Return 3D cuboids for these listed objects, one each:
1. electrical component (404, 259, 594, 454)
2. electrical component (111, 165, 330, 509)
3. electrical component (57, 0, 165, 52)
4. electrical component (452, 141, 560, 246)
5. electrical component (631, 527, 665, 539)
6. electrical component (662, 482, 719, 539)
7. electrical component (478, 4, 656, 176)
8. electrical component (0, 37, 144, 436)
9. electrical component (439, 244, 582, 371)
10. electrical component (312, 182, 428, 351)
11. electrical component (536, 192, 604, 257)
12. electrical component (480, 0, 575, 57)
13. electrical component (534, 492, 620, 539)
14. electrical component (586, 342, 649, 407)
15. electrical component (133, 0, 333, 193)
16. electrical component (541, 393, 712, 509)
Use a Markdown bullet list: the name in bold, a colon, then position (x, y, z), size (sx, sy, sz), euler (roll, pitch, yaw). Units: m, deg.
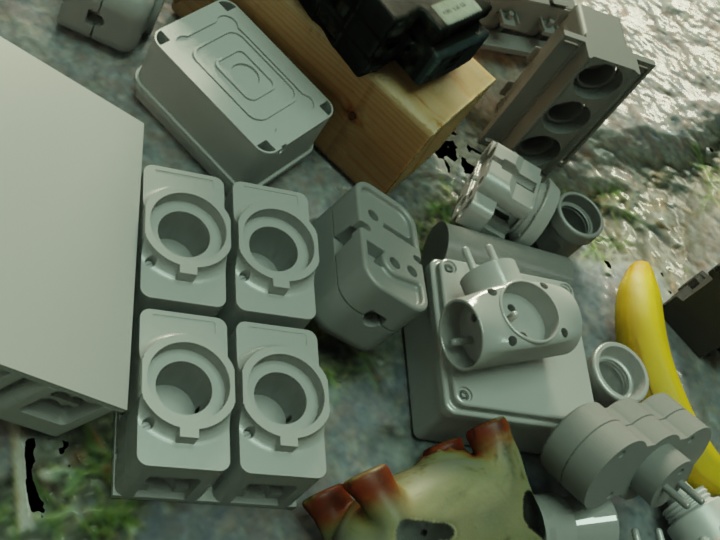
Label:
- **electrical component**: position (0.088, 0.057, 0.701), size (0.109, 0.056, 0.108), euler (11, 56, -23)
- **electrical component**: position (-0.081, 0.035, 0.620), size (0.105, 0.060, 0.186), euler (9, 56, -24)
- **electrical component**: position (-0.160, -0.198, 0.732), size (0.059, 0.053, 0.095), euler (23, 52, -14)
- **electrical component**: position (0.107, -0.051, 0.780), size (0.057, 0.058, 0.078), euler (30, 46, -7)
- **electrical component**: position (0.189, 0.199, 0.672), size (0.077, 0.043, 0.079), euler (6, 56, -23)
- **electrical component**: position (0.222, 0.163, 0.715), size (0.048, 0.048, 0.062), euler (-13, 59, -34)
- **electrical component**: position (0.153, -0.137, 0.819), size (0.079, 0.121, 0.063), euler (13, 52, -21)
- **electrical component**: position (-0.180, -0.017, 0.573), size (0.105, 0.060, 0.186), euler (31, 45, -43)
- **electrical component**: position (0.085, 0.019, 0.655), size (0.077, 0.044, 0.079), euler (-6, 64, -32)
- **electrical component**: position (0.000, 0.000, 0.676), size (0.054, 0.059, 0.095), euler (31, 34, -31)
- **electrical component**: position (0.151, -0.029, 0.797), size (0.040, 0.046, 0.040), euler (14, 55, -21)
- **electrical component**: position (0.111, -0.221, 0.888), size (0.121, 0.063, 0.078), euler (4, 59, -27)
- **electrical component**: position (0.124, 0.159, 0.662), size (0.055, 0.045, 0.045), euler (1, 60, -28)
- **electrical component**: position (0.160, 0.080, 0.726), size (0.045, 0.055, 0.045), euler (14, 55, -21)
- **electrical component**: position (-0.085, -0.112, 0.715), size (0.113, 0.057, 0.078), euler (46, 50, 5)
- **electrical component**: position (0.178, 0.120, 0.662), size (0.138, 0.052, 0.074), euler (2, 32, -47)
